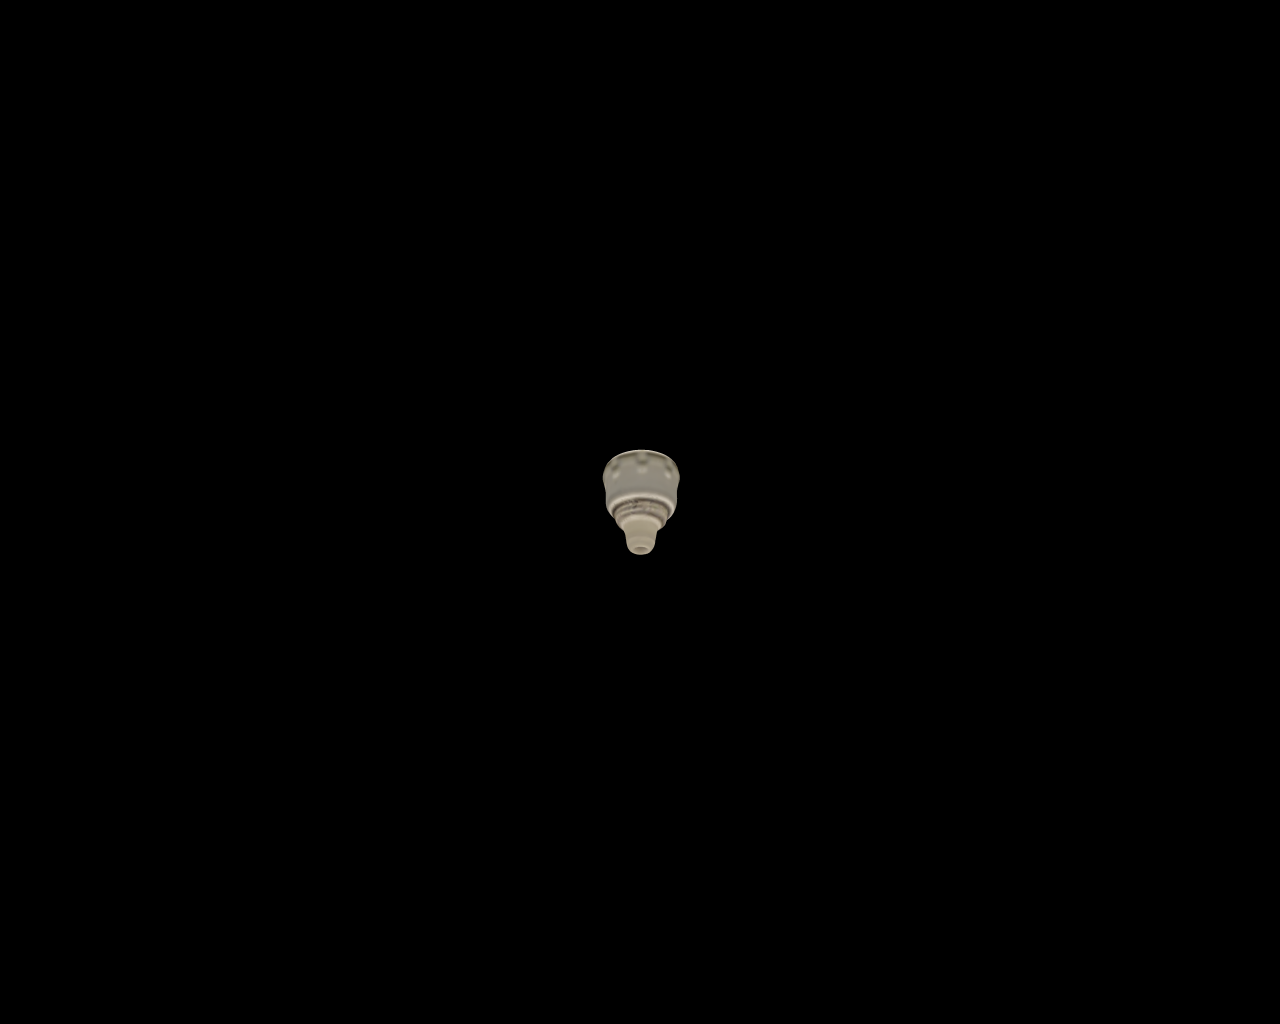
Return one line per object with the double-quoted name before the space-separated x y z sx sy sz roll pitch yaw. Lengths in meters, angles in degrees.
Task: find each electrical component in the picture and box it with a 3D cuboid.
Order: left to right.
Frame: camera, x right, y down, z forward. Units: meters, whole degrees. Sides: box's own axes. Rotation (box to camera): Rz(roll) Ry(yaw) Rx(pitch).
"electrical component" 0.001 -0.003 0.650 0.048 0.062 0.048 0 -31 0
